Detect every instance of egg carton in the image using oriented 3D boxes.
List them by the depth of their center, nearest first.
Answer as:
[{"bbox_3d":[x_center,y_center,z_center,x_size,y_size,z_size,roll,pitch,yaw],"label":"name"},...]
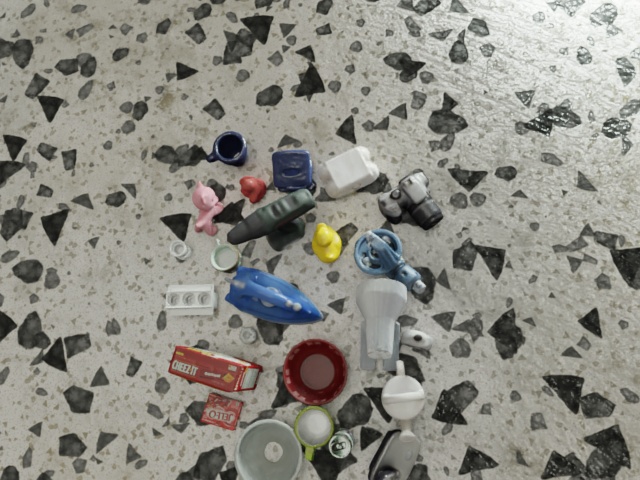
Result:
[{"bbox_3d":[0.075,-0.178,1.519,0.150,0.069,0.107,-27,76,1],"label":"egg carton"}]

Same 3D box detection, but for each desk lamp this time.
[{"bbox_3d":[0.145,0.205,1.351,0.118,0.214,0.203,0,77,7],"label":"desk lamp"}]

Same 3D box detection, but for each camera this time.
[{"bbox_3d":[0.239,-0.087,1.463,0.143,0.101,0.136,-35,76,-1],"label":"camera"}]

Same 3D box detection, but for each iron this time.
[{"bbox_3d":[-0.117,0.145,1.434,0.258,0.141,0.119,19,80,11],"label":"iron"}]

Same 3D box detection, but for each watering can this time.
[{"bbox_3d":[0.194,0.370,1.318,0.101,0.194,0.173,-27,75,1],"label":"watering can"}]

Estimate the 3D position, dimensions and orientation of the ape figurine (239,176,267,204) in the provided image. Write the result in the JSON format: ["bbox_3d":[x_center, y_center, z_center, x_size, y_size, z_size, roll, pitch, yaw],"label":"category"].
[{"bbox_3d":[-0.185,-0.140,1.531,0.076,0.092,0.078,-11,76,5],"label":"ape figurine"}]

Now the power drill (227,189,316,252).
[{"bbox_3d":[-0.110,-0.037,1.439,0.229,0.208,0.075,-34,75,-1],"label":"power drill"}]

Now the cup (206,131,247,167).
[{"bbox_3d":[-0.246,-0.231,1.557,0.118,0.095,0.091,-28,75,0],"label":"cup"}]

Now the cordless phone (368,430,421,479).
[{"bbox_3d":[0.167,0.509,1.295,0.094,0.185,0.148,24,81,12],"label":"cordless phone"}]

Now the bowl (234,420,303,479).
[{"bbox_3d":[-0.119,0.517,1.385,0.167,0.075,0.167,-1,77,7],"label":"bowl"}]

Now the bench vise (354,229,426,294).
[{"bbox_3d":[0.173,0.039,1.381,0.207,0.220,0.121,22,81,12],"label":"bench vise"}]

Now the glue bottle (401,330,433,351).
[{"bbox_3d":[0.231,0.235,1.354,0.078,0.173,0.037,14,79,10],"label":"glue bottle"}]

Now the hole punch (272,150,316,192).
[{"bbox_3d":[-0.071,-0.183,1.527,0.108,0.091,0.101,-3,77,7],"label":"hole punch"}]

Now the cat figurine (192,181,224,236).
[{"bbox_3d":[-0.308,-0.086,1.521,0.067,0.118,0.128,10,79,9],"label":"cat figurine"}]

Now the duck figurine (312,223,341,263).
[{"bbox_3d":[0.014,0.005,1.477,0.077,0.086,0.104,-14,76,4],"label":"duck figurine"}]
